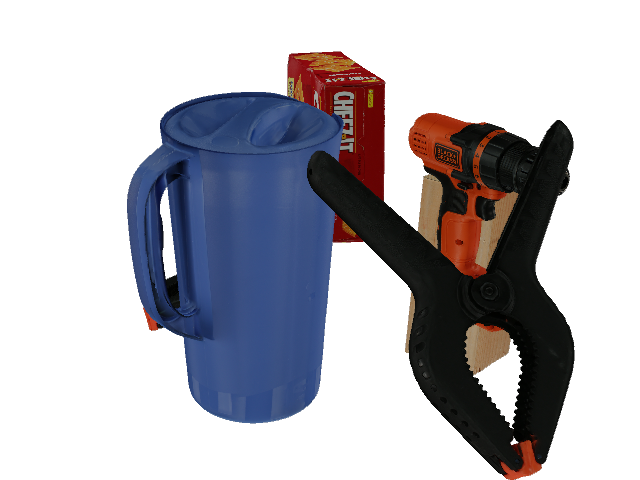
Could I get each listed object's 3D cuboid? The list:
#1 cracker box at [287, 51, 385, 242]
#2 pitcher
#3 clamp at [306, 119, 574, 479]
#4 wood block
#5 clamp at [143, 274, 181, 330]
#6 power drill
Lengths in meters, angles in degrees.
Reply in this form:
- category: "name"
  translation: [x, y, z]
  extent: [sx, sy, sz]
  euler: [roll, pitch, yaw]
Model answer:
- category: "cracker box"
  translation: [0.013, -0.107, 1.144]
  extent: [0.072, 0.164, 0.214]
  euler: [-4, 19, -9]
- category: "pitcher"
  translation: [-0.060, 0.018, 0.817]
  extent: [0.149, 0.243, 0.145]
  euler: [1, 26, 0]
- category: "clamp"
  translation: [0.079, 0.030, 0.606]
  extent: [0.164, 0.210, 0.036]
  euler: [-2, -18, -10]
- category: "wood block"
  translation: [0.162, 0.030, 1.170]
  extent: [0.090, 0.206, 0.090]
  euler: [19, 24, 34]
- category: "clamp"
  translation: [-0.116, 0.044, 1.152]
  extent: [0.120, 0.039, 0.171]
  euler: [-5, 26, 35]
- category: "power drill"
  translation: [0.154, -0.015, 0.981]
  extent: [0.057, 0.188, 0.185]
  euler: [-17, 28, -29]
